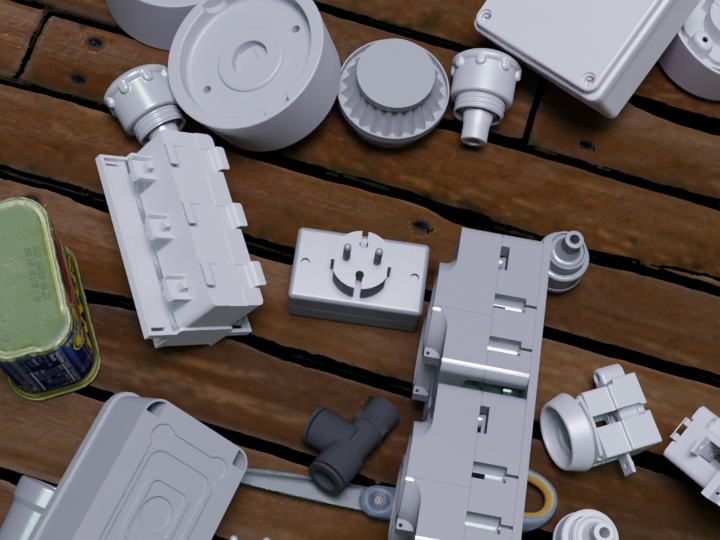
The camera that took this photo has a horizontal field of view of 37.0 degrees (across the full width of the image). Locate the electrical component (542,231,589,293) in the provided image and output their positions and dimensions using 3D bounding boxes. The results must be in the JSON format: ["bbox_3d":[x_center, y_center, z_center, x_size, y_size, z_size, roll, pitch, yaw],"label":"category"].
[{"bbox_3d":[0.129,-0.009,0.682,0.035,0.061,0.035,1,71,-3],"label":"electrical component"}]

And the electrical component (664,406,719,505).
[{"bbox_3d":[0.219,0.116,0.637,0.042,0.081,0.064,-51,50,5],"label":"electrical component"}]

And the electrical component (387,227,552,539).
[{"bbox_3d":[0.060,0.082,0.609,0.060,0.105,0.186,10,62,2],"label":"electrical component"}]

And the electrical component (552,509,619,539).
[{"bbox_3d":[0.133,0.155,0.623,0.035,0.061,0.035,1,70,-3],"label":"electrical component"}]

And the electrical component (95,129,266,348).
[{"bbox_3d":[-0.107,-0.021,0.665,0.079,0.063,0.121,1,63,-47],"label":"electrical component"}]

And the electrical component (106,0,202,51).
[{"bbox_3d":[-0.126,-0.213,0.741,0.108,0.060,0.108,1,70,-3],"label":"electrical component"}]

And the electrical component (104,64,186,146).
[{"bbox_3d":[-0.136,-0.101,0.710,0.048,0.048,0.062,-29,81,-13],"label":"electrical component"}]

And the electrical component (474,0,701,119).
[{"bbox_3d":[0.152,-0.175,0.714,0.109,0.056,0.108,40,100,28],"label":"electrical component"}]

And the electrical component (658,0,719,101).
[{"bbox_3d":[0.255,-0.170,0.747,0.099,0.064,0.099,1,70,-3],"label":"electrical component"}]

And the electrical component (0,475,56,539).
[{"bbox_3d":[-0.186,0.147,0.619,0.040,0.040,0.046,23,75,5],"label":"electrical component"}]

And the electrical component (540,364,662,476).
[{"bbox_3d":[0.144,0.095,0.655,0.055,0.048,0.066,-13,71,-16],"label":"electrical component"}]

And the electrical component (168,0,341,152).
[{"bbox_3d":[-0.065,-0.130,0.710,0.108,0.060,0.108,-6,71,17],"label":"electrical component"}]

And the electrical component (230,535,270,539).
[{"bbox_3d":[-0.065,0.191,0.607,0.077,0.044,0.079,4,70,-2],"label":"electrical component"}]

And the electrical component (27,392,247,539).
[{"bbox_3d":[-0.126,0.133,0.600,0.078,0.057,0.113,39,65,-29],"label":"electrical component"}]

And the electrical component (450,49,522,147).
[{"bbox_3d":[0.082,-0.115,0.728,0.048,0.048,0.062,11,77,1],"label":"electrical component"}]

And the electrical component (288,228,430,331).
[{"bbox_3d":[0.000,0.000,0.664,0.083,0.075,0.047,8,70,-1],"label":"electrical component"}]
